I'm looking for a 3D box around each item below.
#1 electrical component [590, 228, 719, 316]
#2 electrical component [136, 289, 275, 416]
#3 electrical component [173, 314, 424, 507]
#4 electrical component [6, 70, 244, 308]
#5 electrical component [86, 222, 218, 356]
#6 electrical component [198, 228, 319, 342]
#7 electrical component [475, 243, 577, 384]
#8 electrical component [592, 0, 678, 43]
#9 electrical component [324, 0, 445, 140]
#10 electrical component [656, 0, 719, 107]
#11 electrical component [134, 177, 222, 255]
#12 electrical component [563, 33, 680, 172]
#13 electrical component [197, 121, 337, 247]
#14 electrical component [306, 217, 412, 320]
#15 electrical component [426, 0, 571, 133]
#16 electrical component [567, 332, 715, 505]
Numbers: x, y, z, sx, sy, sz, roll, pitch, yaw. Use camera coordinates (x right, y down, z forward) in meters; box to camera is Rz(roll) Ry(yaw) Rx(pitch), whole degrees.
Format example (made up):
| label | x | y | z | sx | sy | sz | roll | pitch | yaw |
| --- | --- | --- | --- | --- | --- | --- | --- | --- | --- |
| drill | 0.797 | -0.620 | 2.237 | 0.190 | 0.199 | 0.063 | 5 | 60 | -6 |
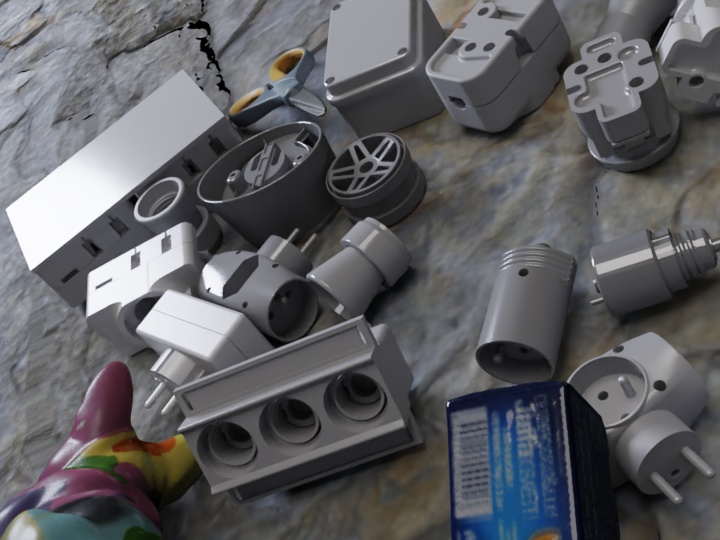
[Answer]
| label | x | y | z | sx | sy | sz | roll | pitch | yaw |
| --- | --- | --- | --- | --- | --- | --- | --- | --- | --- |
| electrical component | 0.160 | -0.003 | 0.576 | 0.078 | 0.040 | 0.040 | -20 | 43 | 20 |
| electrical component | -0.111 | 0.062 | 0.704 | 0.083 | 0.047 | 0.075 | 15 | 61 | 44 |
| electrical component | -0.033 | 0.077 | 0.616 | 0.121 | 0.078 | 0.063 | -22 | 13 | 17 |
| electrical component | -0.183 | -0.065 | 0.868 | 0.186 | 0.060 | 0.105 | -39 | 40 | -2 |
| electrical component | -0.146 | 0.017 | 0.770 | 0.089 | 0.050 | 0.055 | -27 | 40 | 11 |
| electrical component | -0.058 | 0.004 | 0.725 | 0.077 | 0.043 | 0.079 | 18 | 65 | 45 |
| electrical component | 0.095 | 0.019 | 0.601 | 0.043 | 0.043 | 0.081 | -5 | 49 | 32 |
| electrical component | 0.179 | -0.162 | 0.716 | 0.044 | 0.044 | 0.065 | 12 | 64 | 42 |
| electrical component | 0.019 | -0.162 | 0.818 | 0.078 | 0.057 | 0.113 | -18 | 43 | 21 |
| electrical component | 0.218 | -0.137 | 0.644 | 0.078 | 0.058 | 0.057 | 12 | 47 | -5 |
| electrical component | -0.136 | -0.036 | 0.810 | 0.045 | 0.055 | 0.045 | -20 | 43 | 20 |
| electrical component | 0.161 | -0.097 | 0.654 | 0.058 | 0.057 | 0.078 | -20 | 43 | 19 |
| electrical component | -0.063 | -0.066 | 0.780 | 0.099 | 0.064 | 0.099 | -20 | 43 | 20 |
| electrical component | 0.000 | 0.000 | 0.686 | 0.055 | 0.045 | 0.045 | -47 | 41 | -12 |
| electrical component | 0.098 | -0.144 | 0.741 | 0.054 | 0.059 | 0.095 | 22 | 67 | 46 |
| electrical component | 0.134 | 0.079 | 0.512 | 0.077 | 0.044 | 0.079 | -39 | 40 | -2 |
